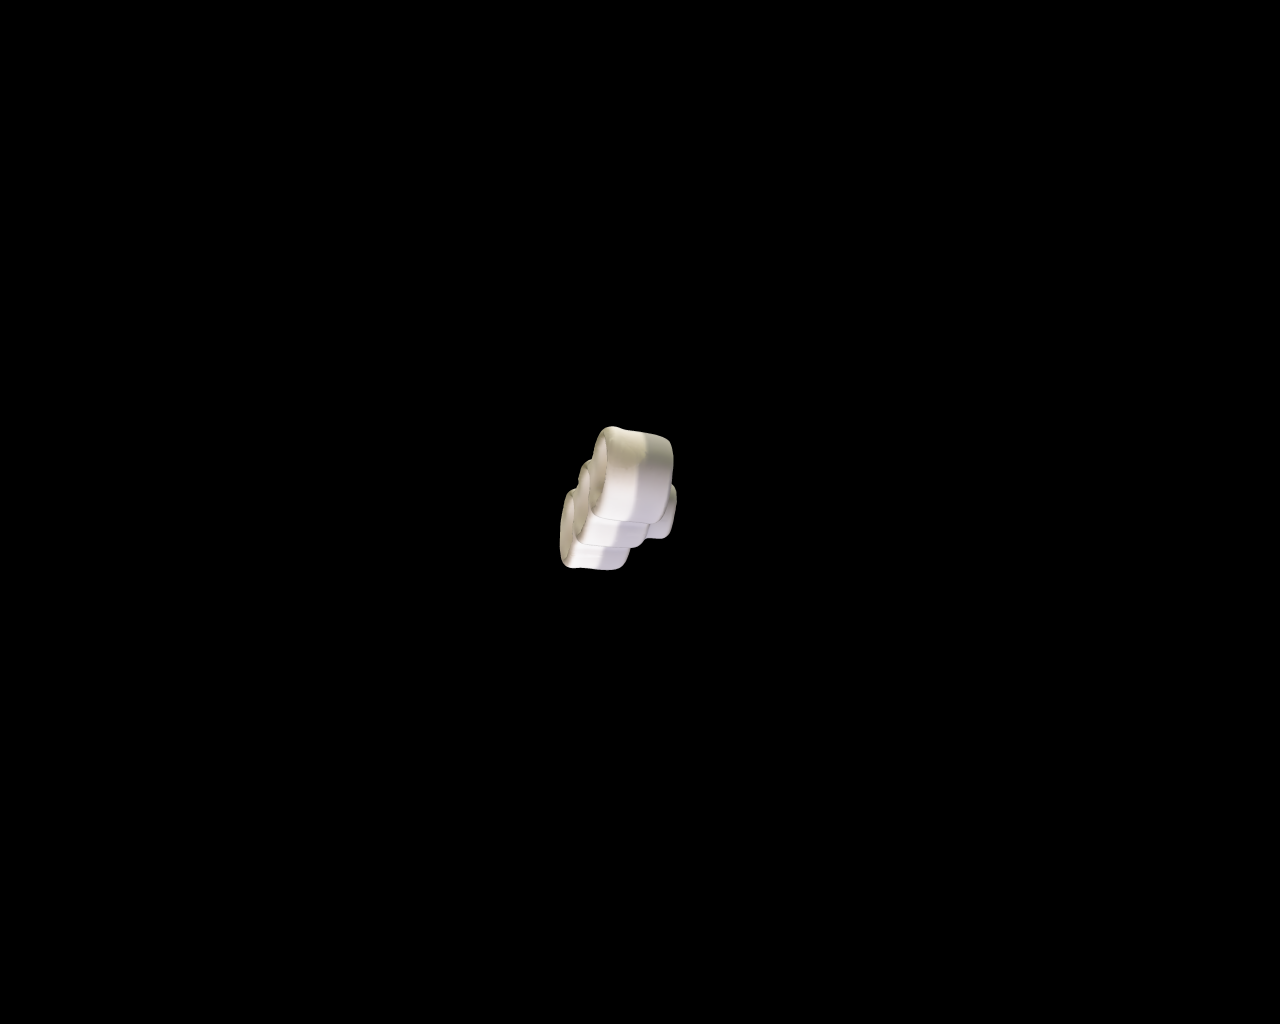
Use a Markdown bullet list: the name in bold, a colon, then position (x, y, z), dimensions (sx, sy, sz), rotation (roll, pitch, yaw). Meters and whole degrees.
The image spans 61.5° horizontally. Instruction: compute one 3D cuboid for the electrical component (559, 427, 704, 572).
- **electrical component**: position (0.001, -0.003, 0.650), dimensions (0.074, 0.052, 0.138), rotation (6, -23, -14)
